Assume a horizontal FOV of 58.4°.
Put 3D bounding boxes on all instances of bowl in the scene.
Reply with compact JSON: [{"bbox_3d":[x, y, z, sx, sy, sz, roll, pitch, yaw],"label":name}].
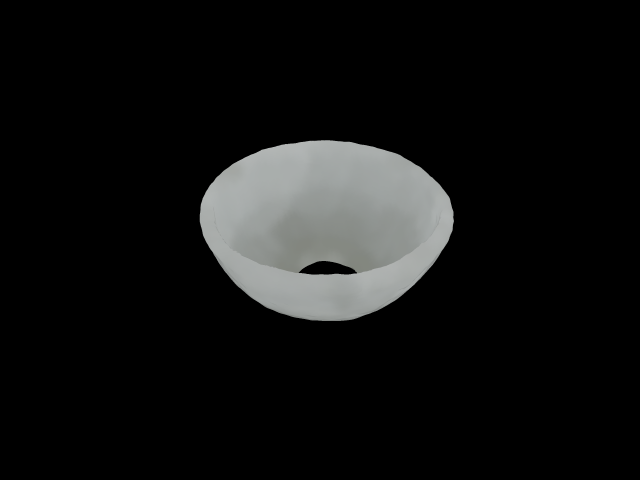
[{"bbox_3d":[0.004,0.001,0.400,0.167,0.075,0.167,0,39,0],"label":"bowl"}]
